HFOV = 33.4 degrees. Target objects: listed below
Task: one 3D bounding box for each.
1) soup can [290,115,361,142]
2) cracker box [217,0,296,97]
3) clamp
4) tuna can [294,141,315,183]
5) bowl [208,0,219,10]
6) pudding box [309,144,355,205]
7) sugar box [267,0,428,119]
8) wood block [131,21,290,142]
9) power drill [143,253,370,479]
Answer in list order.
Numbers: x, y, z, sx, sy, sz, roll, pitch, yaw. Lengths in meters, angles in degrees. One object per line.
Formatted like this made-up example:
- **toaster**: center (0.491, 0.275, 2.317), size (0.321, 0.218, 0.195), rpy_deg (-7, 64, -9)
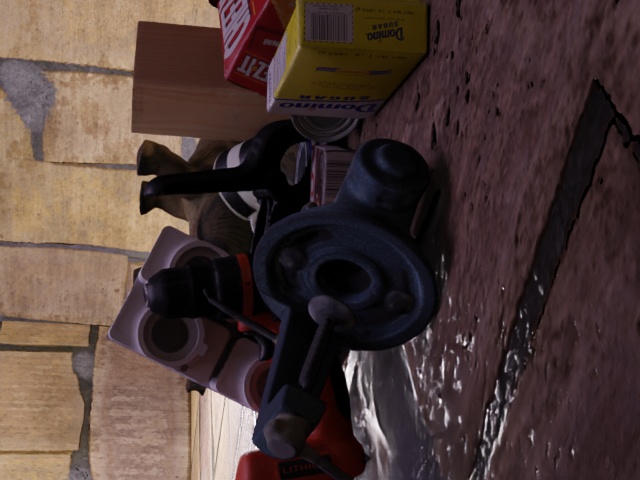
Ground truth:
- **soup can**: center (0.001, -0.142, 0.978), size (0.102, 0.068, 0.068), rpy_deg (-101, 17, -56)
- **cracker box**: center (-0.016, -0.250, 0.926), size (0.214, 0.072, 0.164), rpy_deg (-58, 23, 28)
- **clamp**: center (-0.055, -0.051, 0.984), size (0.036, 0.164, 0.209), rpy_deg (5, 52, 54)
- **tuna can**: center (-0.004, -0.062, 1.082), size (0.086, 0.033, 0.086), rpy_deg (-177, 90, -81)
- **bowl**: center (-0.044, -0.289, 1.088), size (0.055, 0.161, 0.162), rpy_deg (43, 139, 33)
- **pudding box**: center (0.012, -0.027, 0.956), size (0.090, 0.039, 0.113), rpy_deg (-135, 50, -78)
- **sugar box**: center (0.015, -0.135, 0.813), size (0.176, 0.093, 0.048), rpy_deg (130, 142, -76)
- **wood block**: center (-0.100, -0.169, 1.167), size (0.090, 0.206, 0.091), rpy_deg (106, 165, -54)
- **power drill**: center (-0.041, 0.102, 0.846), size (0.057, 0.184, 0.187), rpy_deg (155, 109, -76)
